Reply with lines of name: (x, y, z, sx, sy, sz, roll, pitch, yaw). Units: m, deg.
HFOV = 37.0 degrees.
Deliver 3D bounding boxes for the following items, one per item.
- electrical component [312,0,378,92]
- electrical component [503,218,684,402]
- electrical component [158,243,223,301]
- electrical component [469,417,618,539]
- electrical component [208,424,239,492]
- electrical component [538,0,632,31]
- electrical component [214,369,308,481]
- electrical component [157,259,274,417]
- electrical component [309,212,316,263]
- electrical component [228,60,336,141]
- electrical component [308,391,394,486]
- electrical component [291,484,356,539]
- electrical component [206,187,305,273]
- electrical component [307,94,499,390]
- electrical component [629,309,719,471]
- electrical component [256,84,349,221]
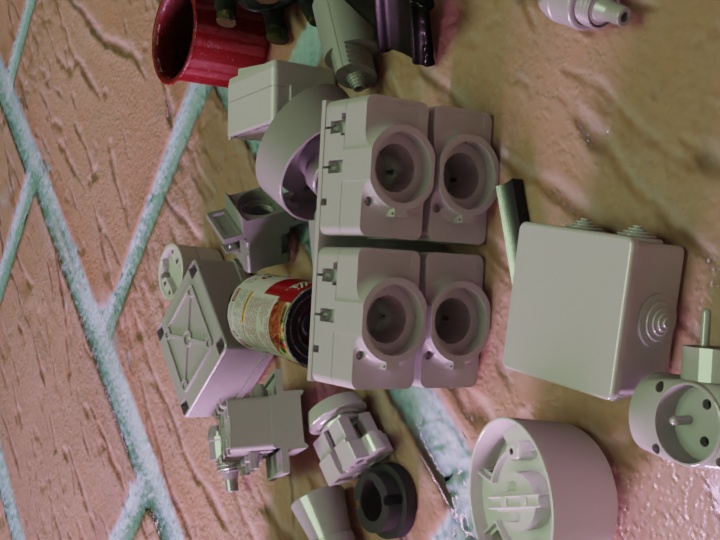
electrical component: (-0.009, -0.176, 0.842, 0.043, 0.043, 0.081, -38, 58, 48)
electrical component: (0.133, 0.021, 0.616, 0.100, 0.048, 0.099, 14, 99, 55)
electrical component: (-0.164, 0.003, 1.048, 0.055, 0.047, 0.055, -7, 82, 55)
electrical component: (0.102, 0.136, 0.638, 0.099, 0.064, 0.099, -6, 82, 55)
electrical component: (-0.120, 0.172, 0.983, 0.035, 0.035, 0.061, -22, 72, 53)
electrical component: (0.136, -0.159, 0.639, 0.061, 0.035, 0.035, 40, 120, 47)
electrical component: (-0.083, 0.129, 0.869, 0.121, 0.063, 0.078, 127, 138, -73)
electrical component: (-0.135, 0.063, 0.993, 0.108, 0.056, 0.108, -57, 45, 36)
electrical component: (0.000, 0.000, 0.799, 0.062, 0.061, 0.096, -5, 83, 55)
electrical component: (-0.063, -0.143, 0.902, 0.096, 0.062, 0.061, -6, 82, 55)
electrical component: (-0.010, 0.127, 0.819, 0.066, 0.048, 0.055, -51, 56, 41)
electrical component: (-0.023, 0.206, 0.835, 0.044, 0.044, 0.065, -48, 55, 42)
electrical component: (-0.086, -0.035, 0.921, 0.042, 0.081, 0.063, 53, 152, 43)
electrical component: (0.030, -0.016, 0.718, 0.060, 0.105, 0.186, 3, 90, 55)
electrical component: (0.181, 0.060, 0.547, 0.077, 0.044, 0.079, 4, 90, 55)
electrical component: (-0.033, -0.089, 0.827, 0.064, 0.099, 0.099, 50, 127, 37)
